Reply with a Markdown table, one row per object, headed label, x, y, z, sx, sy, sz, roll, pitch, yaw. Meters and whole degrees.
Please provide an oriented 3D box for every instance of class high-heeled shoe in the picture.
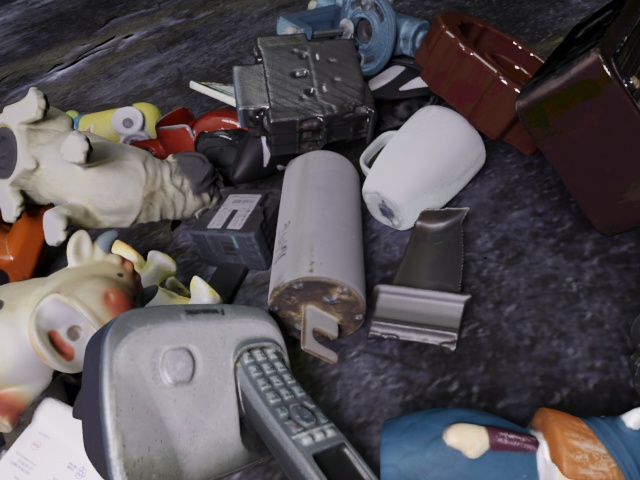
| label | x | y | z | sx | sy | sz | roll | pitch | yaw |
| --- | --- | --- | --- | --- | --- | --- | --- | --- | --- |
| high-heeled shoe | 0.026 | -0.118 | 0.596 | 0.145 | 0.086 | 0.249 | 27 | 60 | 26 |

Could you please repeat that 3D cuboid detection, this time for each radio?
| label | x | y | z | sx | sy | sz | roll | pitch | yaw |
| --- | --- | --- | --- | --- | --- | --- | --- | --- | --- |
| radio | 0.250 | -0.116 | 0.434 | 0.073 | 0.131 | 0.229 | -31 | 10 | 47 |

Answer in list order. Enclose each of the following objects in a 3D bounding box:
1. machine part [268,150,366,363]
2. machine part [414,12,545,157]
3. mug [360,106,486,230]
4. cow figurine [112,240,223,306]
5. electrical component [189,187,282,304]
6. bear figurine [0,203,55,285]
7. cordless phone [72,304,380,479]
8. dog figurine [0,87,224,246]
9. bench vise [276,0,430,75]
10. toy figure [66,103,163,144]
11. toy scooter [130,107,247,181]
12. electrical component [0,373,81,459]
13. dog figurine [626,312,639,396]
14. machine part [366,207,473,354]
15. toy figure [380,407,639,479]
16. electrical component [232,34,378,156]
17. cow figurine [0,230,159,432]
| label | x | y | z | sx | sy | sz | roll | pitch | yaw |
| --- | --- | --- | --- | --- | --- | --- | --- | --- | --- |
| machine part | -0.001 | -0.001 | 0.463 | 0.079 | 0.079 | 0.243 | -8 | 41 | 11 |
| machine part | 0.175 | -0.151 | 0.519 | 0.179 | 0.056 | 0.179 | 20 | 39 | -17 |
| mug | 0.082 | -0.067 | 0.508 | 0.110 | 0.080 | 0.107 | 28 | 64 | 33 |
| cow figurine | -0.152 | 0.062 | 0.457 | 0.168 | 0.068 | 0.098 | 22 | 60 | 38 |
| electrical component | -0.083 | 0.001 | 0.514 | 0.075 | 0.047 | 0.119 | 5 | 43 | 25 |
| bear figurine | -0.370 | -0.022 | 0.587 | 0.120 | 0.131 | 0.196 | -2 | 33 | -36 |
| cordless phone | -0.043 | 0.121 | 0.306 | 0.184 | 0.146 | 0.088 | 40 | 108 | 32 |
| dog figurine | -0.211 | -0.070 | 0.547 | 0.172 | 0.121 | 0.190 | 40 | 20 | 21 |
| bench vise | 0.025 | -0.301 | 0.749 | 0.240 | 0.128 | 0.224 | -26 | 57 | -38 |
| toy figure | -0.295 | -0.138 | 0.723 | 0.180 | 0.082 | 0.089 | -11 | 42 | 11 |
| toy scooter | -0.148 | -0.124 | 0.660 | 0.184 | 0.075 | 0.135 | -5 | 32 | 14 |
| electrical component | -0.226 | 0.130 | 0.418 | 0.102 | 0.045 | 0.078 | -30 | 40 | -13 |
| dog figurine | 0.280 | 0.063 | 0.272 | 0.191 | 0.108 | 0.219 | -29 | 39 | -12 |
| machine part | 0.086 | 0.027 | 0.432 | 0.084 | 0.039 | 0.139 | 1 | 45 | 28 |
| toy figure | 0.111 | 0.122 | 0.296 | 0.155 | 0.064 | 0.058 | -4 | 76 | 9 |
| electrical component | -0.019 | -0.147 | 0.540 | 0.134 | 0.058 | 0.115 | -9 | 62 | -8 |
| cow figurine | -0.201 | 0.061 | 0.376 | 0.195 | 0.085 | 0.127 | -11 | 33 | 32 |
